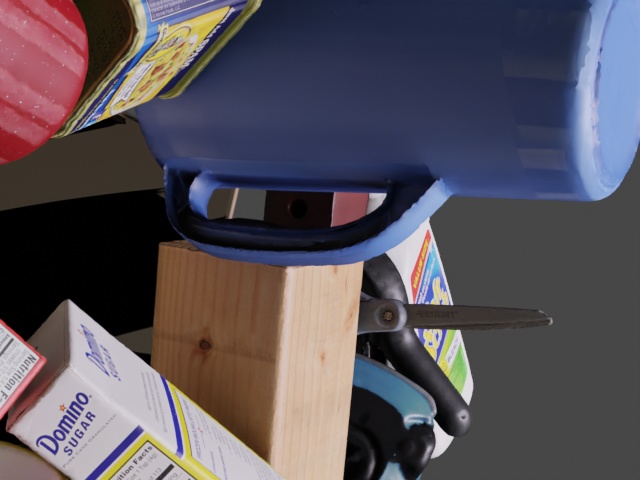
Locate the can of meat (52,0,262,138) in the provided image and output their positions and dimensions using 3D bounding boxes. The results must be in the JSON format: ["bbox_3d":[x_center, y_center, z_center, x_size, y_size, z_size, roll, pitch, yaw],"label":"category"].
[{"bbox_3d":[-0.087,-0.096,0.475,0.057,0.102,0.083,53,41,1],"label":"can of meat"}]

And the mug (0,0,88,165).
[{"bbox_3d":[-0.144,-0.065,0.392,0.081,0.093,0.117,32,76,-65],"label":"mug"}]

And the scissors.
[{"bbox_3d":[0.032,0.028,0.643,0.016,0.202,0.096,-5,78,-63],"label":"scissors"}]

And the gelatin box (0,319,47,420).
[{"bbox_3d":[-0.162,0.048,0.409,0.089,0.030,0.073,46,52,-18],"label":"gelatin box"}]

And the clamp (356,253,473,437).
[{"bbox_3d":[0.048,0.064,0.750,0.039,0.120,0.171,-36,118,-32],"label":"clamp"}]

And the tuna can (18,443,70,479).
[{"bbox_3d":[-0.130,0.140,0.530,0.086,0.034,0.086,-27,121,-57],"label":"tuna can"}]

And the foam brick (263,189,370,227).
[{"bbox_3d":[-0.005,0.001,0.701,0.051,0.053,0.078,-3,100,-61],"label":"foam brick"}]

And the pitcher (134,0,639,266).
[{"bbox_3d":[0.032,-0.073,0.543,0.144,0.243,0.149,-37,128,-51],"label":"pitcher"}]

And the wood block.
[{"bbox_3d":[-0.041,0.106,0.624,0.090,0.091,0.206,-9,106,-60],"label":"wood block"}]

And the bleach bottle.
[{"bbox_3d":[0.061,0.049,0.826,0.102,0.068,0.251,-54,140,-40],"label":"bleach bottle"}]

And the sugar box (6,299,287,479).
[{"bbox_3d":[-0.066,0.109,0.500,0.176,0.093,0.048,41,92,-19],"label":"sugar box"}]
